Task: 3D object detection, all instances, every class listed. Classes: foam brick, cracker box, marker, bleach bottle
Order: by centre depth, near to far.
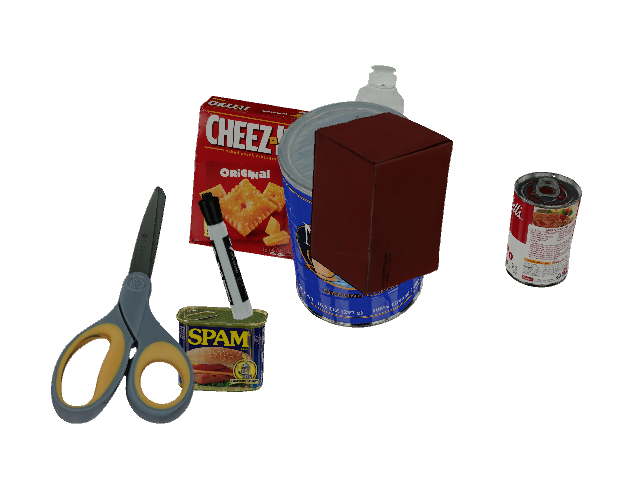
[{"bbox_3d":[0.030,-0.021,0.559,0.052,0.078,0.051,-17,35,-32],"label":"foam brick"},{"bbox_3d":[-0.087,0.014,0.974,0.020,0.121,0.020,-15,15,4],"label":"marker"},{"bbox_3d":[0.061,-0.073,1.228,0.068,0.251,0.103,-2,23,-19],"label":"bleach bottle"},{"bbox_3d":[-0.100,-0.089,1.558,0.164,0.214,0.072,10,22,7],"label":"cracker box"}]

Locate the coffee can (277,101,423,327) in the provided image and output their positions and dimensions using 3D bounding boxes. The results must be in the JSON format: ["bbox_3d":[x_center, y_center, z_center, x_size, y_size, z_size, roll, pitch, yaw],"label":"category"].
[{"bbox_3d":[0.026,-0.018,0.802,0.103,0.102,0.140,0,-44,6],"label":"coffee can"}]

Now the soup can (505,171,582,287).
[{"bbox_3d":[0.231,-0.011,1.110,0.068,0.102,0.068,0,34,0],"label":"soup can"}]

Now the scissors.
[{"bbox_3d":[-0.107,0.044,0.708,0.096,0.201,0.016,20,-42,6],"label":"scissors"}]

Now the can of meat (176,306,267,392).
[{"bbox_3d":[-0.112,0.124,1.213,0.102,0.084,0.057,3,13,1],"label":"can of meat"}]
